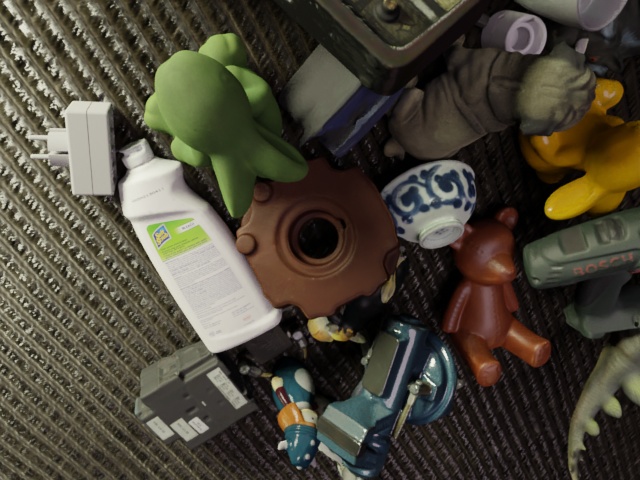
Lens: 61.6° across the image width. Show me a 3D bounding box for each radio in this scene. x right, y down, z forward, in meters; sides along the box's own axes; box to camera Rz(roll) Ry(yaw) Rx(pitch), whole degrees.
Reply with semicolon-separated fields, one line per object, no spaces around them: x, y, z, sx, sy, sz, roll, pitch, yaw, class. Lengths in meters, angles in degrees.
0.024;-0.240;0.447;0.229;0.073;0.131;44;86;5;radio

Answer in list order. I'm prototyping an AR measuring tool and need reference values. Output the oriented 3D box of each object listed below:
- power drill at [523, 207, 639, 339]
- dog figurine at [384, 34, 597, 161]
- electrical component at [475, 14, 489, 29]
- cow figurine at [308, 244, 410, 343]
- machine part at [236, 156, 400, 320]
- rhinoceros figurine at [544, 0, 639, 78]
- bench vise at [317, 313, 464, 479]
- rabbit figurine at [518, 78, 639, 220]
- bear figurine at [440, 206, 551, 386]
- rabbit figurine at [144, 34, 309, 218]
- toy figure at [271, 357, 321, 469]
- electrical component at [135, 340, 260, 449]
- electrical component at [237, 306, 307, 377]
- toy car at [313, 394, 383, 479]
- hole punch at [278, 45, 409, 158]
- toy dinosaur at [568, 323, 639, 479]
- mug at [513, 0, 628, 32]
0.375;0.040;0.651;0.232;0.086;0.207;-13;146;18;power drill
0.157;-0.126;0.543;0.121;0.191;0.172;27;107;-25;dog figurine
0.149;-0.267;0.569;0.094;0.021;0.063;16;110;-23;electrical component
0.048;0.071;0.659;0.068;0.098;0.167;18;109;-30;cow figurine
-0.001;-0.002;0.584;0.179;0.056;0.179;0;87;6;machine part
0.344;-0.244;0.613;0.190;0.073;0.112;-4;126;-16;rhinoceros figurine
0.111;0.205;0.676;0.240;0.129;0.223;14;83;-48;bench vise
0.304;-0.099;0.609;0.122;0.173;0.162;1;110;-21;rabbit figurine
0.226;0.066;0.693;0.120;0.132;0.195;-13;124;-18;bear figurine
-0.093;-0.099;0.473;0.121;0.170;0.159;-32;93;5;rabbit figurine
-0.029;0.211;0.670;0.064;0.155;0.057;9;115;-19;toy figure
-0.162;0.196;0.680;0.134;0.058;0.114;-29;117;-1;electrical component
-0.064;0.128;0.683;0.102;0.045;0.078;-27;120;-2;electrical component
0.035;0.303;0.779;0.056;0.074;0.201;-30;119;-4;toy car
0.033;-0.141;0.548;0.142;0.116;0.092;-45;126;8;hole punch
0.468;0.121;0.747;0.105;0.199;0.471;28;103;-22;toy dinosaur
0.237;-0.260;0.542;0.109;0.107;0.080;-9;121;-27;mug
